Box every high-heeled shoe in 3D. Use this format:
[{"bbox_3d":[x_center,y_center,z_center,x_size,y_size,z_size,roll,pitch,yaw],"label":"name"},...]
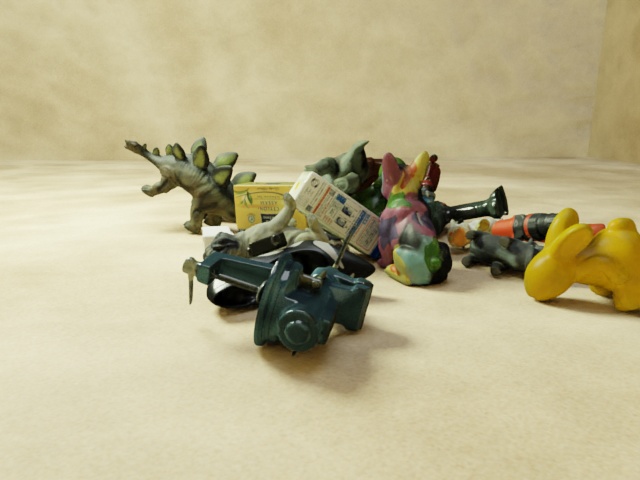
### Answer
[{"bbox_3d":[-0.042,0.059,0.808,0.249,0.086,0.145,-4,14,7],"label":"high-heeled shoe"}]

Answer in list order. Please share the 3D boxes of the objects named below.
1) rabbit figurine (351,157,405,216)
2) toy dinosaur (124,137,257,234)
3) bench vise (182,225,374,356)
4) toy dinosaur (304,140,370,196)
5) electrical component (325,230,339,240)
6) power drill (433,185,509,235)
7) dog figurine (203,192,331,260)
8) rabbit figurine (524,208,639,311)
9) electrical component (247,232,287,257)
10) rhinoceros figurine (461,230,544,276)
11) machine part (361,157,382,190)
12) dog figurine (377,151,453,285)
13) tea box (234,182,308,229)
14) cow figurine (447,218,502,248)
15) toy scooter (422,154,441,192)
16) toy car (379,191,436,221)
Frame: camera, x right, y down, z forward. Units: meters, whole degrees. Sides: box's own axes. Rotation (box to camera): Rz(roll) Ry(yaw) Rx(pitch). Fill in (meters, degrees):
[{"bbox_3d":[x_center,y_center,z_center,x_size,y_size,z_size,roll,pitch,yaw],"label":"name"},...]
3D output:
[{"bbox_3d":[0.145,-0.117,1.247,0.121,0.170,0.159,23,2,-2],"label":"rabbit figurine"},{"bbox_3d":[-0.250,-0.111,1.246,0.471,0.198,0.105,34,28,-1],"label":"toy dinosaur"},{"bbox_3d":[-0.056,0.059,0.701,0.241,0.128,0.224,16,27,8],"label":"bench vise"},{"bbox_3d":[0.038,-0.137,1.230,0.405,0.131,0.192,-29,8,47],"label":"toy dinosaur"},{"bbox_3d":[-0.001,-0.004,1.129,0.102,0.045,0.078,-11,16,-38],"label":"electrical component"},{"bbox_3d":[0.339,-0.075,1.291,0.207,0.085,0.232,-5,14,28],"label":"power drill"},{"bbox_3d":[-0.088,0.033,0.940,0.190,0.121,0.173,-36,55,-20],"label":"dog figurine"},{"bbox_3d":[0.398,0.039,0.817,0.173,0.162,0.122,-15,24,11],"label":"rabbit figurine"},{"bbox_3d":[-0.085,0.008,0.853,0.063,0.021,0.094,-20,-4,-7],"label":"electrical component"},{"bbox_3d":[0.351,0.029,0.979,0.112,0.073,0.191,3,8,-39],"label":"rhinoceros figurine"},{"bbox_3d":[0.155,-0.133,1.411,0.179,0.179,0.056,1,17,1],"label":"machine part"},{"bbox_3d":[0.161,-0.046,0.955,0.108,0.219,0.192,-6,14,-11],"label":"dog figurine"},{"bbox_3d":[-0.091,-0.072,1.127,0.170,0.098,0.068,0,11,23],"label":"tea box"},{"bbox_3d":[0.331,-0.016,1.148,0.167,0.068,0.098,-1,8,-20],"label":"cow figurine"},{"bbox_3d":[0.241,-0.136,1.306,0.075,0.135,0.184,22,-11,-8],"label":"toy scooter"},{"bbox_3d":[0.185,-0.029,1.106,0.109,0.161,0.103,6,57,-7],"label":"toy car"}]
